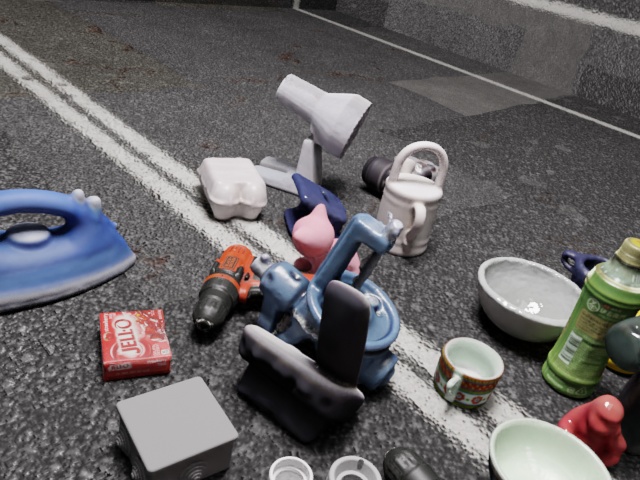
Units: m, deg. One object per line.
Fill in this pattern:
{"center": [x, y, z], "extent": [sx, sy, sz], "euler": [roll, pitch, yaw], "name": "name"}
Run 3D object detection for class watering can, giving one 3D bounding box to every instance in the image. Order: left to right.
{"center": [0.154, -0.082, 0.983], "extent": [0.101, 0.194, 0.172], "euler": [-5, 34, -27], "name": "watering can"}

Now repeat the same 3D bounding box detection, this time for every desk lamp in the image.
{"center": [-0.019, -0.196, 1.096], "extent": [0.203, 0.213, 0.118], "euler": [18, 30, 10], "name": "desk lamp"}

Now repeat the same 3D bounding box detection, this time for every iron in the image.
{"center": [-0.357, -0.007, 0.717], "extent": [0.259, 0.141, 0.118], "euler": [-13, 38, -36], "name": "iron"}

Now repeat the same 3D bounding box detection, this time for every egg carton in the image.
{"center": [-0.156, -0.094, 1.015], "extent": [0.107, 0.069, 0.150], "euler": [-3, 33, -25], "name": "egg carton"}

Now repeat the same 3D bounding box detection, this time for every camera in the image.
{"center": [0.165, -0.131, 1.166], "extent": [0.136, 0.101, 0.143], "euler": [31, 35, 30], "name": "camera"}

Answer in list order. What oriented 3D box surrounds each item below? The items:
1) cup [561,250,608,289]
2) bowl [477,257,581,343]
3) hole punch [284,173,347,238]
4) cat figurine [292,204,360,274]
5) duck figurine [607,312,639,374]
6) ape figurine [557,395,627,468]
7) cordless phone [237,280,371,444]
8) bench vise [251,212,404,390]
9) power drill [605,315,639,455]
{"center": [0.423, 0.077, 0.910], "extent": [0.092, 0.095, 0.117], "euler": [-13, 38, -37], "name": "cup"}
{"center": [0.305, 0.099, 0.849], "extent": [0.167, 0.075, 0.167], "euler": [9, 30, -5], "name": "bowl"}
{"center": [-0.004, -0.060, 0.991], "extent": [0.101, 0.091, 0.108], "euler": [2, 31, -17], "name": "hole punch"}
{"center": [0.008, 0.003, 0.860], "extent": [0.128, 0.118, 0.067], "euler": [-4, 33, -25], "name": "cat figurine"}
{"center": [0.444, 0.134, 0.829], "extent": [0.077, 0.086, 0.105], "euler": [17, 30, 9], "name": "duck figurine"}
{"center": [0.305, 0.211, 0.639], "extent": [0.077, 0.092, 0.076], "euler": [20, 31, 14], "name": "ape figurine"}
{"center": [-0.013, 0.105, 0.610], "extent": [0.147, 0.185, 0.094], "euler": [26, 33, 23], "name": "cordless phone"}
{"center": [0.008, 0.056, 0.666], "extent": [0.207, 0.220, 0.121], "euler": [16, 30, 6], "name": "bench vise"}
{"center": [0.418, 0.149, 0.670], "extent": [0.230, 0.208, 0.075], "euler": [0, 32, -21], "name": "power drill"}
